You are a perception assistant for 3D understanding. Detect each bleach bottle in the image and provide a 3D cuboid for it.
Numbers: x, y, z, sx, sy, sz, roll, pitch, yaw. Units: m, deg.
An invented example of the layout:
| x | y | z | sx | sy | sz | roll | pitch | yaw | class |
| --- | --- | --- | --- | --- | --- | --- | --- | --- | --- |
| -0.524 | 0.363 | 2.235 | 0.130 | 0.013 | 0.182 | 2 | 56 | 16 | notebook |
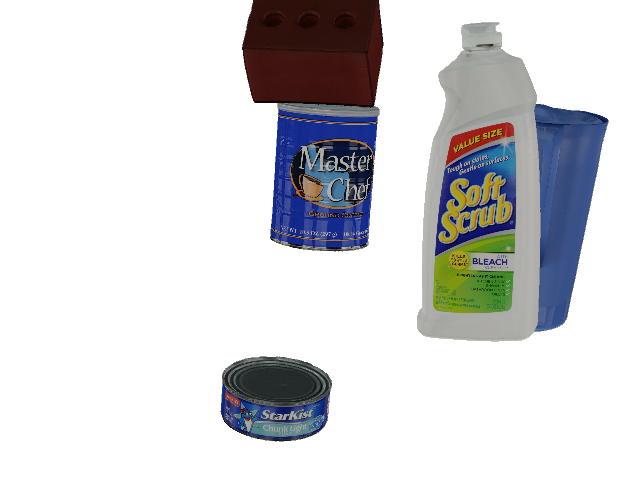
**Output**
| x | y | z | sx | sy | sz | roll | pitch | yaw | class |
| --- | --- | --- | --- | --- | --- | --- | --- | --- | --- |
| 0.125 | -0.047 | 0.860 | 0.103 | 0.251 | 0.068 | 1 | 15 | 20 | bleach bottle |

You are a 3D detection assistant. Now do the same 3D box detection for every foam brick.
| x | y | z | sx | sy | sz | roll | pitch | yaw | class |
| --- | --- | --- | --- | --- | --- | --- | --- | --- | --- |
| -0.003 | -0.118 | 0.651 | 0.078 | 0.053 | 0.051 | 3 | -31 | 11 | foam brick |

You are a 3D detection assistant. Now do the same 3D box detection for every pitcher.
| x | y | z | sx | sy | sz | roll | pitch | yaw | class |
| --- | --- | --- | --- | --- | --- | --- | --- | --- | --- |
| 0.231 | -0.025 | 1.171 | 0.149 | 0.243 | 0.145 | -7 | 19 | -34 | pitcher |

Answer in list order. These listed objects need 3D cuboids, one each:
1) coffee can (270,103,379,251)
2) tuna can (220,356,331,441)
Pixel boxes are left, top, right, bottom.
| x | y | z | sx | sy | sz | roll | pitch | yaw | class |
| --- | --- | --- | --- | --- | --- | --- | --- | --- | --- |
| 0.004 | -0.068 | 1.083 | 0.103 | 0.140 | 0.103 | 4 | 12 | -1 | coffee can |
| -0.035 | 0.123 | 0.832 | 0.086 | 0.034 | 0.086 | 5 | 17 | -2 | tuna can |
